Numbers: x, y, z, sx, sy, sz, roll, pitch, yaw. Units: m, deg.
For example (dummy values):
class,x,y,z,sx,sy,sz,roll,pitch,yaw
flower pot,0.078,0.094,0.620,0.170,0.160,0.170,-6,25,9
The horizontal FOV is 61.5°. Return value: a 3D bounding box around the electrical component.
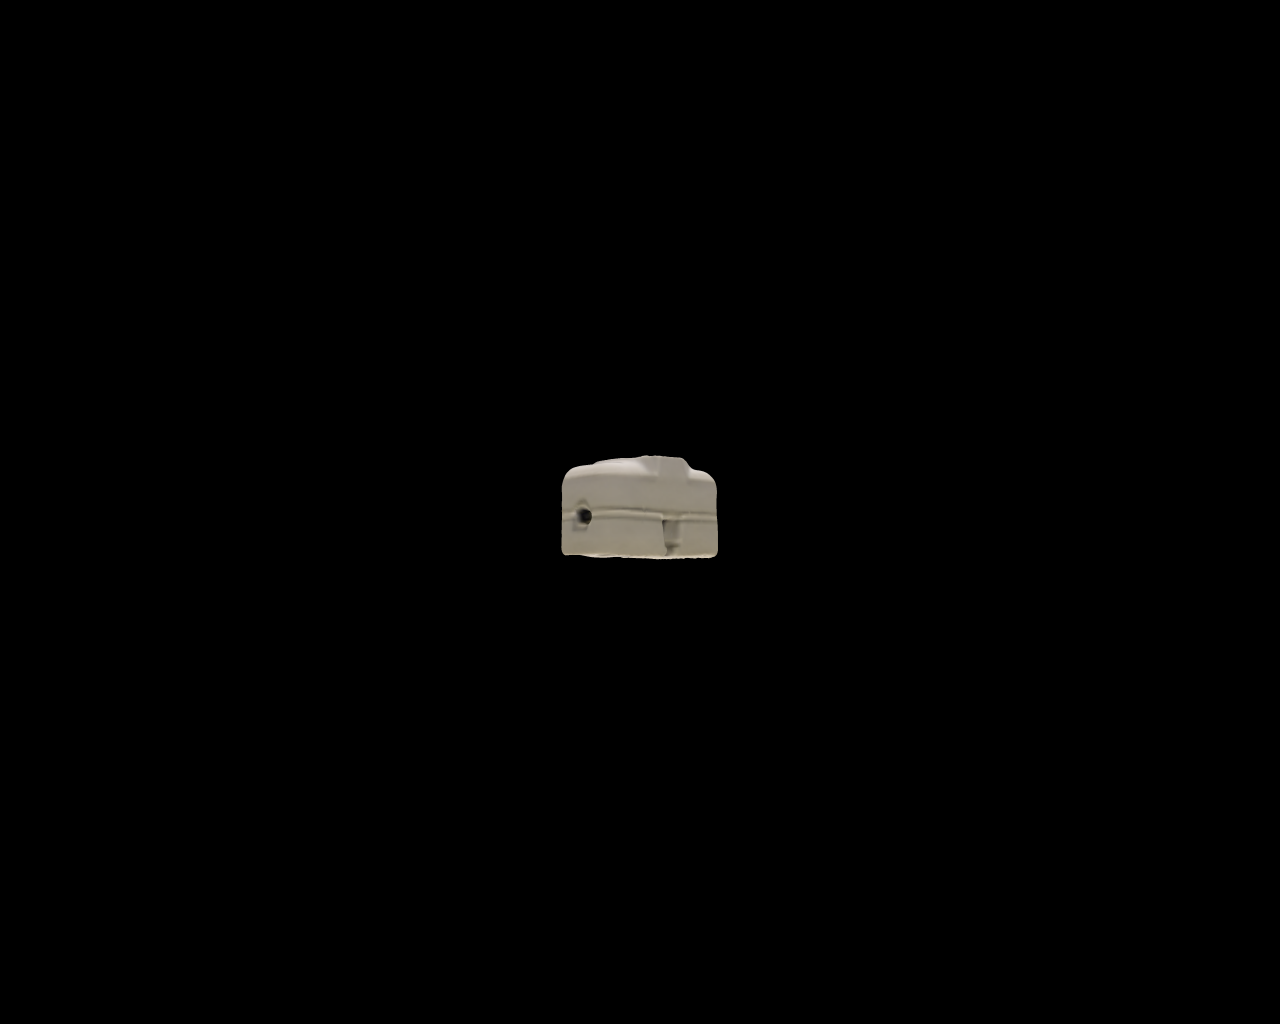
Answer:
class,x,y,z,sx,sy,sz,roll,pitch,yaw
electrical component,0.001,-0.003,0.650,0.095,0.059,0.053,4,-6,-43
